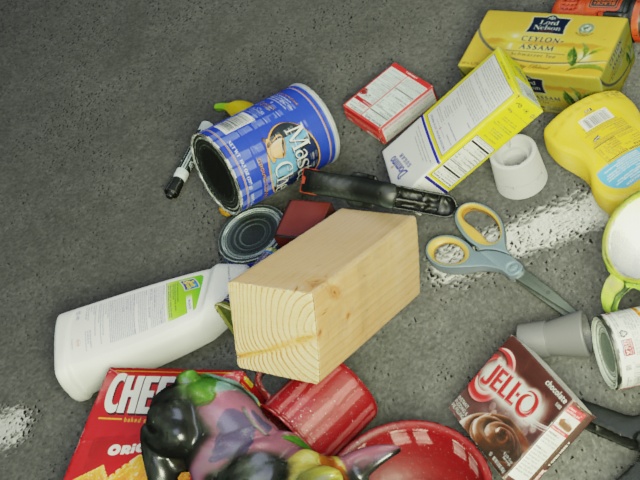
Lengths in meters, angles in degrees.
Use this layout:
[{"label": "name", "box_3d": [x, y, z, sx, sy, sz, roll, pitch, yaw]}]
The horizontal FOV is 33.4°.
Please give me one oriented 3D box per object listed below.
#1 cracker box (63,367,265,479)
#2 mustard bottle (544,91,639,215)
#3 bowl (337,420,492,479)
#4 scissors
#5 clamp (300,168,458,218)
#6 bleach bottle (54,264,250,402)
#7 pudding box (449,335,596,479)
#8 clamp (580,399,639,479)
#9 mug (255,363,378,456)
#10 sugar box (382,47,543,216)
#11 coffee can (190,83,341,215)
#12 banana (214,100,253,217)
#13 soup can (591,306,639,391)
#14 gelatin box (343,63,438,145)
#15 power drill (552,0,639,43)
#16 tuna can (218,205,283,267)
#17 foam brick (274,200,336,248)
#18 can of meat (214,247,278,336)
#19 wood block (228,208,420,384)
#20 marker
[{"label": "cracker box", "box_3d": [-0.161, 0.229, 1.033, 0.164, 0.072, 0.213, -2, 52, 24]}, {"label": "mustard bottle", "box_3d": [0.312, -0.070, 1.065, 0.096, 0.058, 0.192, -27, 45, -4]}, {"label": "bowl", "box_3d": [0.077, 0.239, 0.921, 0.162, 0.055, 0.162, -13, 48, 15]}, {"label": "scissors", "box_3d": [0.175, 0.036, 1.072, 0.096, 0.016, 0.202, -29, 46, 2]}, {"label": "clamp", "box_3d": [0.055, -0.049, 1.106, 0.172, 0.120, 0.039, 17, 91, 48]}, {"label": "bleach bottle", "box_3d": [-0.161, 0.090, 1.159, 0.251, 0.068, 0.102, -18, 48, 8]}, {"label": "pudding box", "box_3d": [0.173, 0.149, 0.928, 0.090, 0.039, 0.114, -52, 32, 9]}, {"label": "clamp", "box_3d": [0.273, 0.187, 0.883, 0.210, 0.036, 0.164, -9, 51, 24]}, {"label": "mug", "box_3d": [-0.009, 0.153, 1.005, 0.117, 0.093, 0.081, 42, 70, 16]}, {"label": "sugar box", "box_3d": [0.149, -0.115, 1.144, 0.176, 0.048, 0.093, -43, 34, 26]}, {"label": "coffee can", "box_3d": [-0.062, -0.105, 1.222, 0.140, 0.103, 0.103, -30, 44, -23]}, {"label": "banana", "box_3d": [-0.094, -0.111, 1.315, 0.070, 0.037, 0.198, -30, 42, 24]}, {"label": "soup can", "box_3d": [0.294, 0.087, 0.921, 0.102, 0.068, 0.068, -12, 47, -1]}, {"label": "gelatin box", "box_3d": [0.084, -0.163, 1.274, 0.089, 0.030, 0.073, -40, 48, -10]}, {"label": "power drill", "box_3d": [0.380, -0.303, 1.229, 0.185, 0.057, 0.187, 12, 59, 33]}, {"label": "tuna can", "box_3d": [-0.071, 0.002, 1.207, 0.086, 0.033, 0.086, -13, 48, 15]}, {"label": "foam brick", "box_3d": [-0.008, 0.001, 1.147, 0.051, 0.078, 0.053, 5, 55, 25]}, {"label": "can of meat", "box_3d": [-0.049, 0.070, 1.093, 0.058, 0.102, 0.083, 21, 62, 38]}, {"label": "wood block", "box_3d": [0.011, 0.047, 1.025, 0.091, 0.090, 0.205, 8, 24, 30]}, {"label": "marker", "box_3d": [-0.165, -0.100, 1.349, 0.020, 0.020, 0.121, 5, 55, 29]}]
